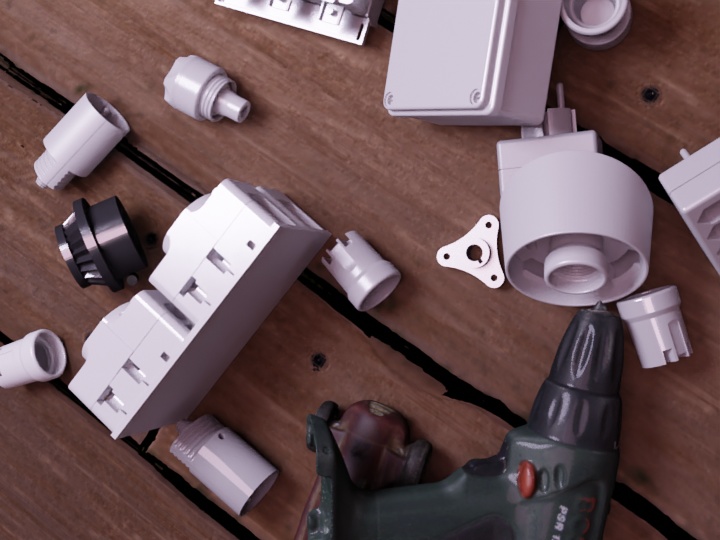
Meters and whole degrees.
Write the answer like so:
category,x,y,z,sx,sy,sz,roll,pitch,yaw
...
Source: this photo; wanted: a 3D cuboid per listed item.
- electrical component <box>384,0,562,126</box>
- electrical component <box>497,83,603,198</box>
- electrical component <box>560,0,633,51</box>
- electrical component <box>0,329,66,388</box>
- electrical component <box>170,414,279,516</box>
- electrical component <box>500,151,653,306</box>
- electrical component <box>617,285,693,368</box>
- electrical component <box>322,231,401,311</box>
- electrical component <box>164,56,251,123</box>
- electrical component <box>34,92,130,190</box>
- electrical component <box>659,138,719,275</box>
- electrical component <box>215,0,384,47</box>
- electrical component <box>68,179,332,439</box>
category,x,y,z,sx,sy,sz,roll,pitch,yaw
electrical component,0.074,-0.152,0.714,0.109,0.056,0.108,11,93,54
electrical component,0.128,-0.087,0.725,0.066,0.047,0.076,-5,88,17
electrical component,0.157,-0.172,0.713,0.045,0.055,0.045,0,89,17
electrical component,-0.263,0.072,0.850,0.046,0.040,0.040,-18,84,22
electrical component,-0.104,0.139,0.797,0.081,0.043,0.043,38,100,14
electrical component,0.140,-0.022,0.696,0.099,0.099,0.064,-4,57,17
electrical component,0.195,0.037,0.707,0.040,0.040,0.046,-18,89,16
electrical component,0.000,0.000,0.769,0.040,0.040,0.046,-46,71,12
electrical component,-0.112,-0.131,0.803,0.062,0.043,0.043,29,98,14
electrical component,-0.223,-0.094,0.837,0.081,0.043,0.043,-44,77,12
electrical component,0.225,-0.049,0.686,0.047,0.083,0.075,-33,42,14
electrical component,-0.045,-0.217,0.773,0.121,0.063,0.078,19,95,17
electrical component,-0.115,0.025,0.769,0.060,0.105,0.186,41,101,14
